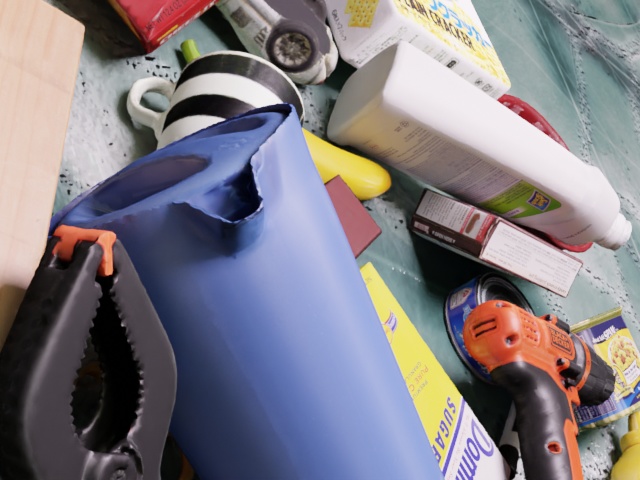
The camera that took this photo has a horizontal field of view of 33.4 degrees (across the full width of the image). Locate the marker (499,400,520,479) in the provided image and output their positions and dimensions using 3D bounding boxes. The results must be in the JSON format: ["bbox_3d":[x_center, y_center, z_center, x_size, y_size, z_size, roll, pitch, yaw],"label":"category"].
[{"bbox_3d":[0.149,0.140,0.809,0.020,0.020,0.121,49,36,-11],"label":"marker"}]

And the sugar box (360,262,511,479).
[{"bbox_3d":[0.051,0.110,0.692,0.176,0.048,0.093,53,35,-3],"label":"sugar box"}]

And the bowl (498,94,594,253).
[{"bbox_3d":[0.180,-0.050,0.962,0.162,0.055,0.162,30,43,-33],"label":"bowl"}]

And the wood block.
[{"bbox_3d":[-0.179,-0.026,0.487,0.090,0.090,0.206,29,44,-32],"label":"wood block"}]

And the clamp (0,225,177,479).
[{"bbox_3d":[-0.100,0.102,0.430,0.164,0.036,0.210,-24,115,-55],"label":"clamp"}]

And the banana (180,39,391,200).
[{"bbox_3d":[-0.018,-0.071,0.759,0.197,0.037,0.069,34,43,-29],"label":"banana"}]

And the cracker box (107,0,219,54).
[{"bbox_3d":[-0.113,-0.255,0.681,0.213,0.164,0.072,52,-5,-8],"label":"cracker box"}]

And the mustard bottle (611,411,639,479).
[{"bbox_3d":[0.278,0.228,0.860,0.096,0.058,0.191,24,46,-35],"label":"mustard bottle"}]

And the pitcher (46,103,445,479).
[{"bbox_3d":[-0.029,0.062,0.546,0.243,0.145,0.149,64,24,-17],"label":"pitcher"}]

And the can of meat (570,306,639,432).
[{"bbox_3d":[0.235,0.109,0.903,0.101,0.058,0.084,-10,73,-52],"label":"can of meat"}]

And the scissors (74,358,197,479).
[{"bbox_3d":[-0.096,0.152,0.509,0.096,0.016,0.202,23,47,-38],"label":"scissors"}]

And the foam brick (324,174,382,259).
[{"bbox_3d":[-0.005,0.001,0.705,0.051,0.053,0.078,54,36,-4],"label":"foam brick"}]

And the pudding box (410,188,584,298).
[{"bbox_3d":[0.140,0.003,0.847,0.113,0.090,0.039,21,93,-38],"label":"pudding box"}]

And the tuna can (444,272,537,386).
[{"bbox_3d":[0.138,0.069,0.839,0.086,0.034,0.086,31,42,-33],"label":"tuna can"}]

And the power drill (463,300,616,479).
[{"bbox_3d":[0.174,0.145,0.745,0.184,0.057,0.187,26,44,-45],"label":"power drill"}]

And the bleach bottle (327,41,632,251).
[{"bbox_3d":[0.136,-0.058,0.837,0.250,0.103,0.068,29,65,-19],"label":"bleach bottle"}]
